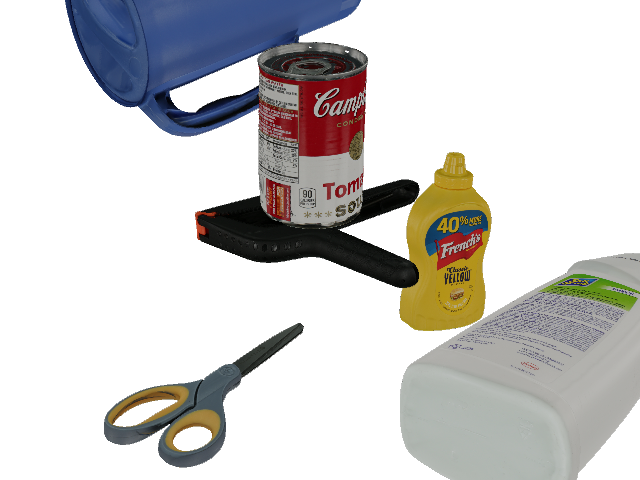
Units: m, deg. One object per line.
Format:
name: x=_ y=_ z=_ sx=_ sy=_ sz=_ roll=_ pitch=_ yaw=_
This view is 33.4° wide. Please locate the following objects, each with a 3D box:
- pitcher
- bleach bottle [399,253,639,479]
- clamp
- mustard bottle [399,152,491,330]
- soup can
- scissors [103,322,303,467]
pitcher: x=-0.078 y=-0.201 z=0.903 sx=0.242 sy=0.149 sz=0.145 roll=-25 pitch=44 yaw=-30
bleach bottle: x=0.155 y=0.061 z=0.616 sx=0.103 sy=0.068 sz=0.250 roll=16 pitch=27 yaw=37
clamp: x=-0.006 y=-0.016 z=0.968 sx=0.210 sy=0.036 sz=0.164 roll=5 pitch=30 yaw=11
mustard bottle: x=0.138 y=-0.001 z=1.152 sx=0.096 sy=0.192 sz=0.058 roll=-7 pitch=21 yaw=-24
soup can: x=-0.006 y=-0.066 z=0.676 sx=0.068 sy=0.102 sz=0.068 roll=1 pitch=27 yaw=0
scissors: x=-0.065 y=0.116 z=0.807 sx=0.201 sy=0.016 sz=0.096 roll=-19 pitch=36 yaw=-34
